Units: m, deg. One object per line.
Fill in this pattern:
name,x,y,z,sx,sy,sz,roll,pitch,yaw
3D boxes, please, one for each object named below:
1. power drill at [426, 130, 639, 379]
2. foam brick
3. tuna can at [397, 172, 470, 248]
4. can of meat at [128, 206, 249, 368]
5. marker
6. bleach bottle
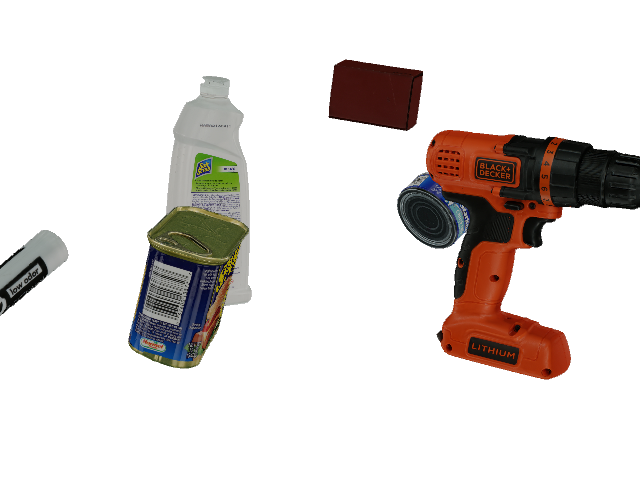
power drill,0.167,0.010,0.842,0.185,0.188,0.057,12,17,32
foam brick,0.052,-0.137,1.001,0.078,0.051,0.053,11,17,13
tuna can,0.130,-0.033,1.226,0.086,0.086,0.033,0,34,50
can of meat,-0.093,0.031,0.747,0.057,0.084,0.102,17,17,2
marker,-0.162,0.036,0.485,0.020,0.020,0.121,0,34,39
bleach bottle,-0.118,-0.054,1.178,0.102,0.251,0.068,-4,19,-32
